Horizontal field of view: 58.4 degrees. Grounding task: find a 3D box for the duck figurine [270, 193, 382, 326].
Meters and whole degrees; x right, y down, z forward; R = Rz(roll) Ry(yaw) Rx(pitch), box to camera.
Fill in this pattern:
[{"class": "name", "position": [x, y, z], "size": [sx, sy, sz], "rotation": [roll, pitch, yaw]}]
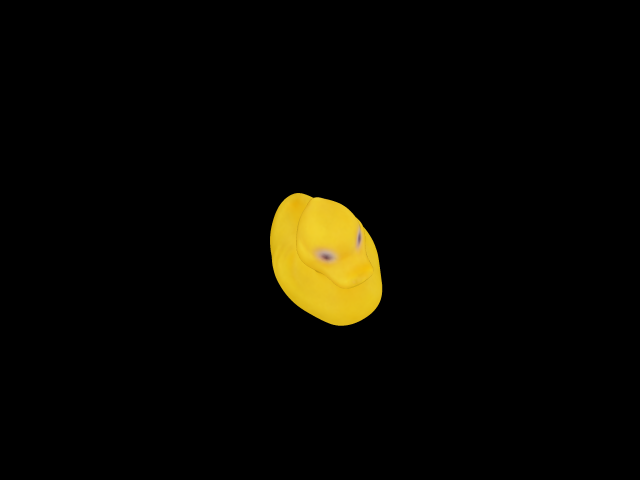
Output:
[{"class": "duck figurine", "position": [0.004, 0.001, 0.400], "size": [0.077, 0.086, 0.104], "rotation": [-29, 66, -14]}]
